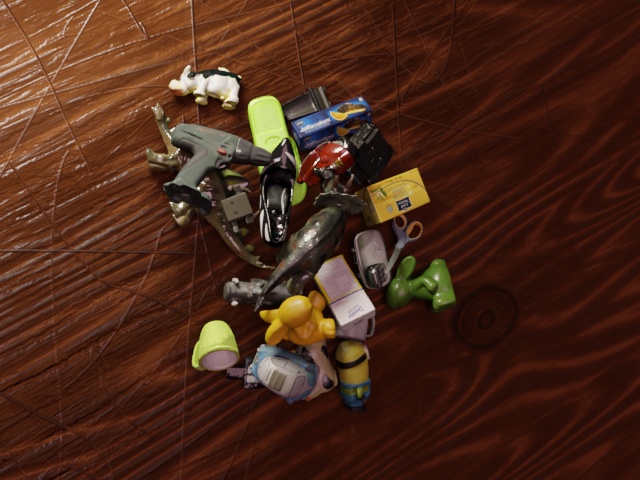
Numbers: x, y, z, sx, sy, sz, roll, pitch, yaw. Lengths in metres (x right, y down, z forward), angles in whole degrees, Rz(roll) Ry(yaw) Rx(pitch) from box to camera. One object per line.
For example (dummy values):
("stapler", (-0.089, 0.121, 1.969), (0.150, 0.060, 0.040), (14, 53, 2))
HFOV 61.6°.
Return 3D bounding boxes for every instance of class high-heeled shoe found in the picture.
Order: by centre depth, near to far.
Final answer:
("high-heeled shoe", (-0.096, -0.110, 1.243), (0.086, 0.145, 0.248), (5, 104, -10))

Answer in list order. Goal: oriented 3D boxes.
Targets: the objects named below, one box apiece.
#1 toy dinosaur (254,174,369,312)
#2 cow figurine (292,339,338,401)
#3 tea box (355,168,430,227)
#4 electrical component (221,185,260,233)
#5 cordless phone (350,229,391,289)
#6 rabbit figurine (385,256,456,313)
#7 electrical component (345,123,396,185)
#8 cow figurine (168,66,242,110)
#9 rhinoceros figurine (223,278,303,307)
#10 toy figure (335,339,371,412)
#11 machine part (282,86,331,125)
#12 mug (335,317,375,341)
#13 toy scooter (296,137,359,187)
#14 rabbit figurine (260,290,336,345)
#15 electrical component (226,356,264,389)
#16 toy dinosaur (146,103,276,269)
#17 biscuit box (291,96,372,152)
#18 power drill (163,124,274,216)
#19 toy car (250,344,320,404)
("toy dinosaur", (-0.009, -0.003, 1.244), (0.131, 0.192, 0.405), (31, 48, 1))
("cow figurine", (-0.014, 0.280, 1.323), (0.127, 0.085, 0.195), (-22, 90, -4))
("tea box", (0.184, -0.108, 1.357), (0.170, 0.068, 0.098), (-24, 93, -28))
("electrical component", (-0.186, -0.077, 1.247), (0.078, 0.045, 0.102), (-26, 101, -4))
("cordless phone", (0.121, 0.050, 1.300), (0.089, 0.184, 0.146), (-12, 91, 7))
("rabbit figurine", (0.245, 0.117, 1.363), (0.170, 0.121, 0.159), (-11, 87, 4))
("electrical component", (0.115, -0.208, 1.353), (0.114, 0.058, 0.134), (41, 81, -37))
("cow figurine", (-0.277, -0.381, 1.305), (0.167, 0.068, 0.098), (10, 81, -13))
("rhinoceros figurine", (-0.138, 0.131, 1.292), (0.190, 0.112, 0.073), (6, 89, -18))
("toy figure", (0.083, 0.336, 1.331), (0.082, 0.089, 0.180), (5, 98, 32))
("machine part", (-0.040, -0.337, 1.363), (0.139, 0.039, 0.084), (-20, 97, -12))
("mug", (0.093, 0.196, 1.350), (0.109, 0.081, 0.107), (14, 78, -21))
("toy scooter", (0.009, -0.178, 1.263), (0.135, 0.184, 0.075), (-46, 113, -9))
("rabbit figurine", (-0.054, 0.171, 1.222), (0.162, 0.173, 0.122), (-14, 68, 1))
("electrical component", (-0.170, 0.325, 1.311), (0.119, 0.048, 0.074), (3, 87, -10))
("toy dinosaur", (-0.268, -0.112, 1.283), (0.198, 0.105, 0.471), (-27, 98, -13))
("biscuit box", (0.030, -0.292, 1.351), (0.203, 0.059, 0.063), (-23, 60, -10))
("power drill", (-0.236, -0.159, 1.191), (0.232, 0.086, 0.207), (22, 63, -5))
("toy car", (-0.084, 0.308, 1.238), (0.162, 0.103, 0.109), (26, 93, 1))
